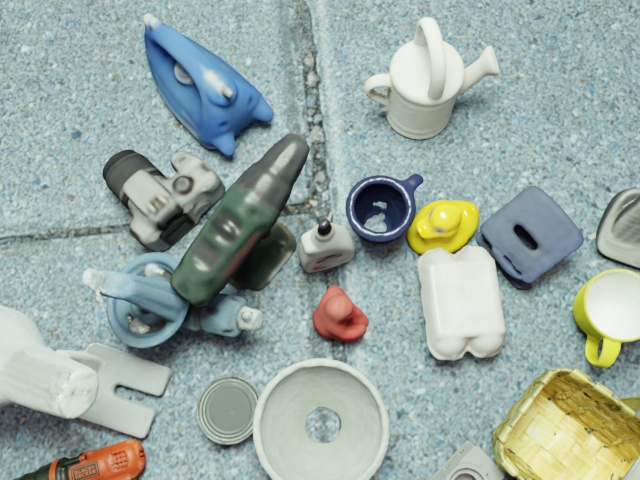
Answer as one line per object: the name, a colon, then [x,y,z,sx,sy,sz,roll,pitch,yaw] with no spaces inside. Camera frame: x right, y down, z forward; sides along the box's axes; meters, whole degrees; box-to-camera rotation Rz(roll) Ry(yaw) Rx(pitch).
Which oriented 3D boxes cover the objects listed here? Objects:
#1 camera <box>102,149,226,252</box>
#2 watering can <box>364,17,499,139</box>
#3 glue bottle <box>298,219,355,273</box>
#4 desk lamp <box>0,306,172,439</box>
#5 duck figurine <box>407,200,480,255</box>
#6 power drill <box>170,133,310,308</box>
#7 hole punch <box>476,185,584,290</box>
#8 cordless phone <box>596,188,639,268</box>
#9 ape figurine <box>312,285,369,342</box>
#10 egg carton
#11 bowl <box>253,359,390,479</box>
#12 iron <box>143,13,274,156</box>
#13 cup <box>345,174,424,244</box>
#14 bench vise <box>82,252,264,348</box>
camera: [-0.230,-0.078,0.802,0.136,0.101,0.143,43,81,12]
watering can: [0.151,-0.226,0.777,0.173,0.194,0.101,-30,76,-5]
glue bottle: [0.007,0.003,0.735,0.078,0.173,0.037,-21,75,-3]
desk lamp: [-0.313,0.162,0.685,0.203,0.213,0.118,16,77,6]
duck figurine: [0.172,-0.025,0.781,0.104,0.086,0.077,-24,76,-4]
power drill: [-0.086,-0.011,0.724,0.075,0.208,0.230,36,80,11]
hole punch: [0.278,-0.001,0.768,0.101,0.091,0.108,-37,77,-7]
cordless phone: [0.450,-0.024,0.718,0.147,0.185,0.094,15,77,6]
ape figurine: [0.026,0.096,0.752,0.076,0.092,0.078,-11,75,0]
egg carton: [0.188,0.082,0.761,0.107,0.069,0.150,-6,75,1]
bowl: [0.002,0.236,0.726,0.167,0.075,0.167,0,76,2]
iron: [-0.189,-0.249,0.823,0.119,0.141,0.258,-44,78,-8]
cup: [0.090,-0.040,0.783,0.118,0.095,0.091,-40,77,-8]
bench vise: [-0.179,0.065,0.702,0.207,0.220,0.121,-7,75,1]
